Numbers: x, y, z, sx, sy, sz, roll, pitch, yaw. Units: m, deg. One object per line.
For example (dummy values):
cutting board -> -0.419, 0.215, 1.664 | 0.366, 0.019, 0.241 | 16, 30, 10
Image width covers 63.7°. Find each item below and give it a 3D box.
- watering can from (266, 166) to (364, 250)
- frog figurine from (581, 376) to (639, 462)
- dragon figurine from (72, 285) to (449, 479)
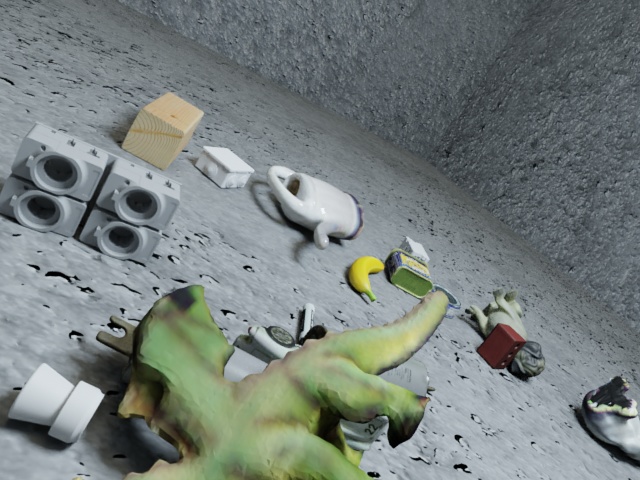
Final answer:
watering can -> 0.003, -0.055, 1.095 | 0.223, 0.103, 0.354 | 20, 22, -35
frog figurine -> 0.602, 0.380, 1.035 | 0.139, 0.122, 0.158 | -96, 164, -77
dragon figurine -> -0.048, 0.121, 0.447 | 0.243, 0.119, 0.418 | 36, 46, 5
